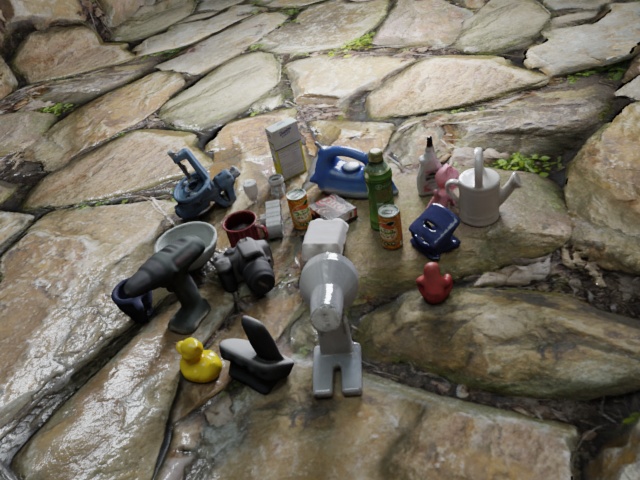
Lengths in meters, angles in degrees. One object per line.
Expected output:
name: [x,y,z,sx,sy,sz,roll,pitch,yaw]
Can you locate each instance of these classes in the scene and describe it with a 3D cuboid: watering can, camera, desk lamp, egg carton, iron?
watering can: [0.399,-0.138,1.405,0.173,0.194,0.101,-11,38,1]
camera: [-0.173,0.067,1.373,0.143,0.101,0.136,-22,39,-12]
desk lamp: [0.025,0.160,1.114,0.118,0.214,0.203,-7,38,6]
egg carton: [0.013,0.005,1.428,0.107,0.069,0.150,-1,39,13]
iron: [0.096,-0.204,1.610,0.257,0.142,0.119,10,43,26]

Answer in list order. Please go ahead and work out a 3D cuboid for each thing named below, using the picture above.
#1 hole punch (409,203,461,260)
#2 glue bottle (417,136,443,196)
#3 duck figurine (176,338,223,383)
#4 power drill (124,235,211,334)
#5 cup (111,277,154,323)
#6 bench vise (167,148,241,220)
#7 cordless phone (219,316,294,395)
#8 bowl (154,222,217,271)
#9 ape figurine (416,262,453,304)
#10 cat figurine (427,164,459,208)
hole punch: [0.274,-0.022,1.376,0.101,0.091,0.108,-27,40,-18]
glue bottle: [0.294,-0.200,1.527,0.078,0.173,0.037,-14,38,-2]
duck figurine: [-0.255,0.242,1.188,0.104,0.086,0.078,15,45,30]
power drill: [-0.323,0.106,1.276,0.075,0.209,0.230,8,42,24]
cup: [-0.422,0.153,1.335,0.092,0.095,0.117,-28,41,-19]
bench vise: [-0.341,-0.185,1.635,0.208,0.220,0.121,-36,44,-28]
cordless phone: [-0.137,0.201,1.128,0.147,0.185,0.094,14,45,29]
bowl: [-0.339,0.029,1.485,0.167,0.075,0.167,-7,38,6]
ape figurine: [0.247,0.086,1.247,0.077,0.092,0.076,6,41,21]
cat figurine: [0.323,-0.139,1.488,0.067,0.118,0.128,16,46,31]
